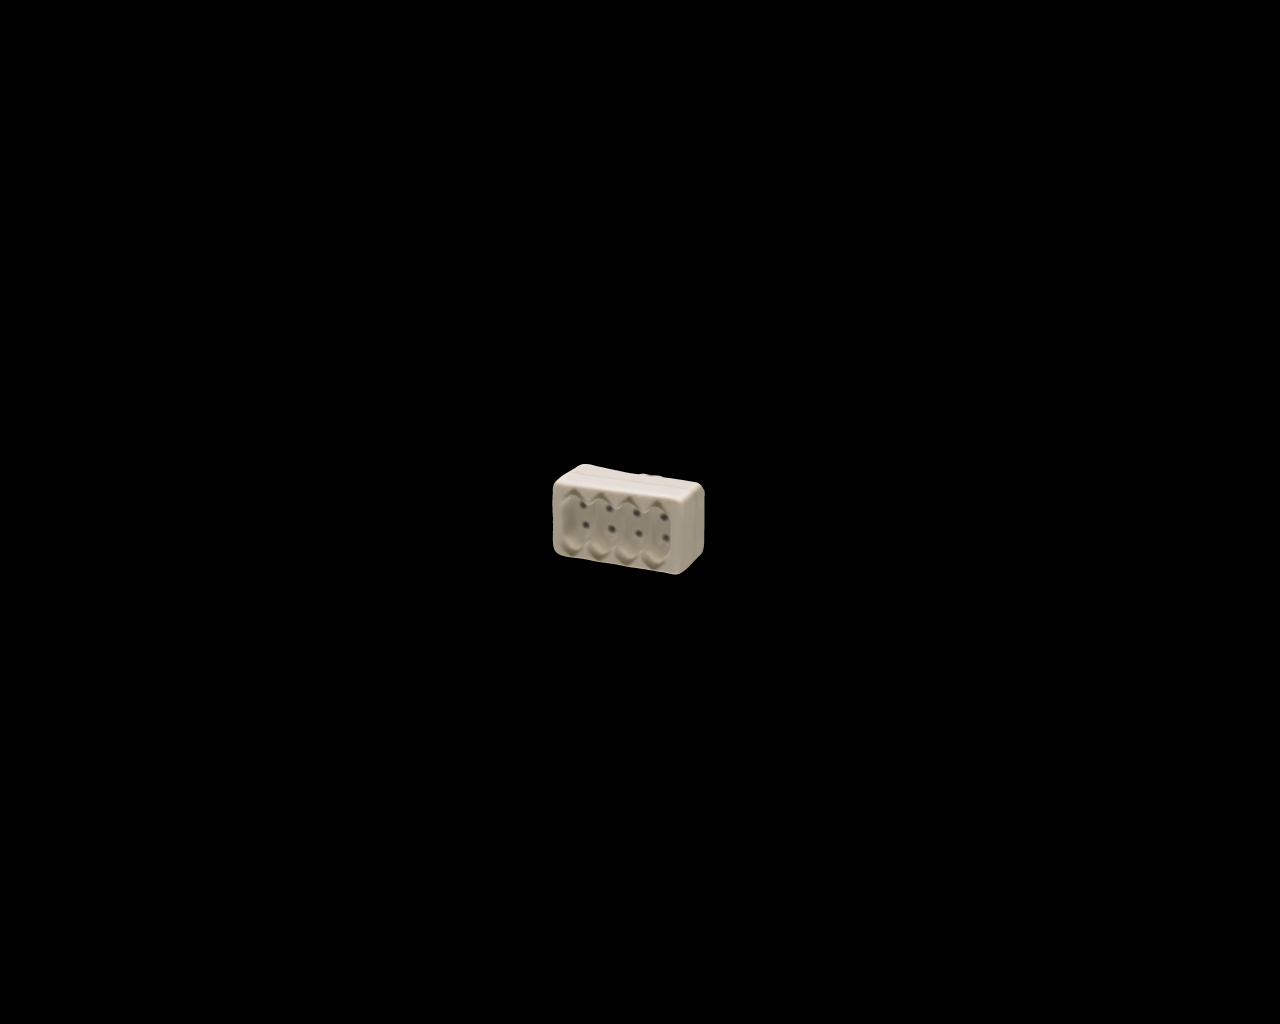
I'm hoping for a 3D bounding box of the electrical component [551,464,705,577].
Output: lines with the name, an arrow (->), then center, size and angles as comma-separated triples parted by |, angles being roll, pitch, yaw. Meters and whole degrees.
electrical component -> 0.001, -0.003, 0.650 | 0.083, 0.047, 0.076 | 10, 24, 22
